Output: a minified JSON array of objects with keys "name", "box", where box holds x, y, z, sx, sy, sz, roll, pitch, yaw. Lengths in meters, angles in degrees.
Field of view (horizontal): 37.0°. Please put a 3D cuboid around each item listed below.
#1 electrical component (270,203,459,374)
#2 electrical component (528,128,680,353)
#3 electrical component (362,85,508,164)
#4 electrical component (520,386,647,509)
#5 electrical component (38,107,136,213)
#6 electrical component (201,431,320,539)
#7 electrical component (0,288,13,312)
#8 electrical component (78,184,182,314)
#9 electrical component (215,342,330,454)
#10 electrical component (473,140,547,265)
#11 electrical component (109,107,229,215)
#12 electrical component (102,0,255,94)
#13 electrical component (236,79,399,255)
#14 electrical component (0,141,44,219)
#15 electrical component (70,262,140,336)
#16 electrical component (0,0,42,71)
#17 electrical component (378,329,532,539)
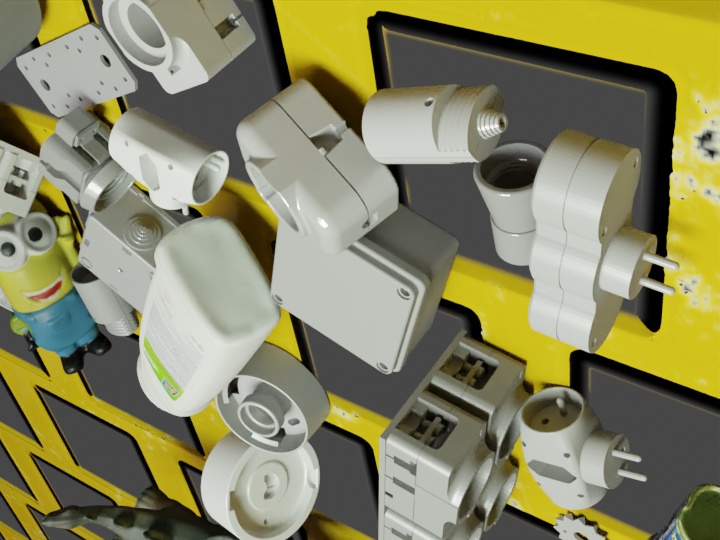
[{"name":"electrical component","box":[0.000,0.000,0.720,0.109,0.056,0.108,32,146,14]},{"name":"electrical component","box":[0.135,-0.007,0.578,0.074,0.052,0.138,22,143,26]},{"name":"electrical component","box":[0.045,-0.080,0.593,0.081,0.043,0.043,5,133,42]},{"name":"electrical component","box":[0.153,0.123,0.718,0.079,0.043,0.077,9,135,40]},{"name":"electrical component","box":[-0.210,-0.082,0.838,0.057,0.058,0.078,42,147,4]},{"name":"electrical component","box":[-0.098,0.196,1.004,0.060,0.108,0.108,11,137,47]},{"name":"electrical component","box":[-0.360,0.005,1.084,0.099,0.064,0.099,27,144,21]},{"name":"electrical component","box":[-0.185,-0.014,0.899,0.100,0.048,0.099,40,147,1]},{"name":"electrical component","box":[-0.076,0.111,0.940,0.099,0.064,0.099,15,131,18]},{"name":"electrical component","box":[0.090,-0.034,0.604,0.044,0.044,0.065,19,146,30]},{"name":"electrical component","box":[-0.138,-0.071,0.790,0.077,0.043,0.079,28,145,19]},{"name":"electrical component","box":[-0.118,-0.158,0.656,0.050,0.055,0.089,-6,125,48]},{"name":"electrical component","box":[-0.029,-0.059,0.650,0.095,0.059,0.053,49,169,16]},{"name":"electrical component","box":[-0.348,-0.094,0.889,0.089,0.061,0.150,21,177,30]},{"name":"electrical component","box":[-0.233,0.029,1.001,0.043,0.043,0.081,14,138,35]},{"name":"electrical component","box":[-0.277,-0.197,0.769,0.108,0.060,0.108,27,144,21]},{"name":"electrical component","box":[0.067,0.147,0.776,0.060,0.105,0.186,26,144,22]}]
